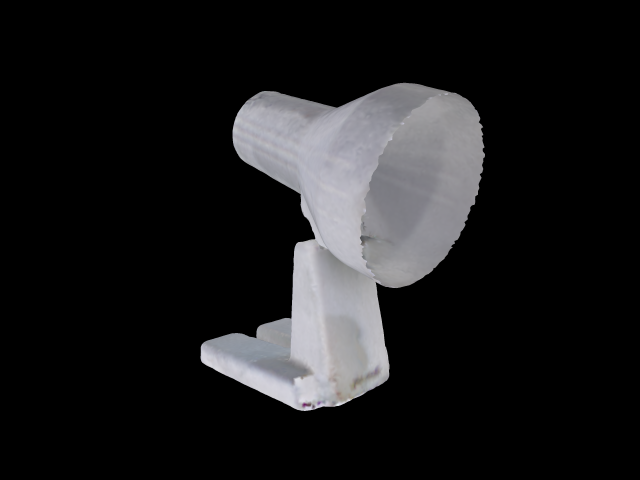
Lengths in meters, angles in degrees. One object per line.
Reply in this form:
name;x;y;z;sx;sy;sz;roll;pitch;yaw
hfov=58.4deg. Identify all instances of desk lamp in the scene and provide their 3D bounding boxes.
desk lamp;0.004;0.001;0.400;0.202;0.213;0.118;8;12;43
